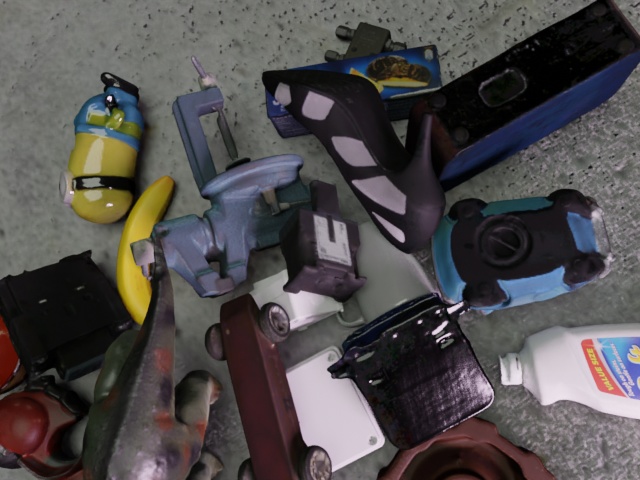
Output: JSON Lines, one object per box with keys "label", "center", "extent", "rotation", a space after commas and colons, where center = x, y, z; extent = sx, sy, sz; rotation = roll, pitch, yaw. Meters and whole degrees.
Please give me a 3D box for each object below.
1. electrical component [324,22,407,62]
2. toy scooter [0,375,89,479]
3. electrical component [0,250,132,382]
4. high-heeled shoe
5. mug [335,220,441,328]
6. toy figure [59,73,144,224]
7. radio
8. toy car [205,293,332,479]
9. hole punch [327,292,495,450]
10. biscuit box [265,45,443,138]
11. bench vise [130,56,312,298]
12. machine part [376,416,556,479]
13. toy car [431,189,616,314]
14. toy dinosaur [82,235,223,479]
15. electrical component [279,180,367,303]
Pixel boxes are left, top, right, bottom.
{"label": "electrical component", "center": [0.057, -0.230, 0.659], "extent": [0.094, 0.021, 0.063], "rotation": [21, 83, 13]}
{"label": "toy scooter", "center": [-0.282, 0.212, 0.600], "extent": [0.184, 0.075, 0.135], "rotation": [32, 86, 12]}
{"label": "electrical component", "center": [-0.285, 0.089, 0.606], "extent": [0.115, 0.058, 0.134], "rotation": [-26, 71, -38]}
{"label": "high-heeled shoe", "center": [0.026, -0.090, 0.566], "extent": [0.249, 0.086, 0.145], "rotation": [30, 127, 35]}
{"label": "mug", "center": [0.059, 0.039, 0.578], "extent": [0.109, 0.080, 0.107], "rotation": [-31, 63, 16]}
{"label": "toy figure", "center": [-0.262, -0.110, 0.662], "extent": [0.089, 0.082, 0.180], "rotation": [10, 78, 15]}
{"label": "radio", "center": [0.203, -0.142, 0.556], "extent": [0.230, 0.131, 0.073], "rotation": [-31, 76, 3]}
{"label": "toy car", "center": [-0.051, 0.152, 0.518], "extent": [0.089, 0.053, 0.202], "rotation": [-27, 72, 32]}
{"label": "hole punch", "center": [0.090, 0.117, 0.523], "extent": [0.142, 0.092, 0.115], "rotation": [-28, 99, 6]}
{"label": "biscuit box", "center": [0.039, -0.171, 0.629], "extent": [0.203, 0.062, 0.059], "rotation": [-7, 77, 8]}
{"label": "bench vise", "center": [-0.111, -0.065, 0.587], "extent": [0.224, 0.129, 0.240], "rotation": [-18, 85, -10]}
{"label": "machine part", "center": [0.139, 0.258, 0.522], "extent": [0.179, 0.056, 0.179], "rotation": [-2, 77, 9]}
{"label": "toy car", "center": [0.198, 0.013, 0.538], "extent": [0.162, 0.103, 0.109], "rotation": [-13, 72, 18]}
{"label": "toy dinosaur", "center": [-0.155, 0.215, 0.486], "extent": [0.131, 0.192, 0.404], "rotation": [-7, 107, -3]}
{"label": "electrical component", "center": [-0.001, -0.002, 0.544], "extent": [0.075, 0.047, 0.119], "rotation": [11, 49, -29]}
